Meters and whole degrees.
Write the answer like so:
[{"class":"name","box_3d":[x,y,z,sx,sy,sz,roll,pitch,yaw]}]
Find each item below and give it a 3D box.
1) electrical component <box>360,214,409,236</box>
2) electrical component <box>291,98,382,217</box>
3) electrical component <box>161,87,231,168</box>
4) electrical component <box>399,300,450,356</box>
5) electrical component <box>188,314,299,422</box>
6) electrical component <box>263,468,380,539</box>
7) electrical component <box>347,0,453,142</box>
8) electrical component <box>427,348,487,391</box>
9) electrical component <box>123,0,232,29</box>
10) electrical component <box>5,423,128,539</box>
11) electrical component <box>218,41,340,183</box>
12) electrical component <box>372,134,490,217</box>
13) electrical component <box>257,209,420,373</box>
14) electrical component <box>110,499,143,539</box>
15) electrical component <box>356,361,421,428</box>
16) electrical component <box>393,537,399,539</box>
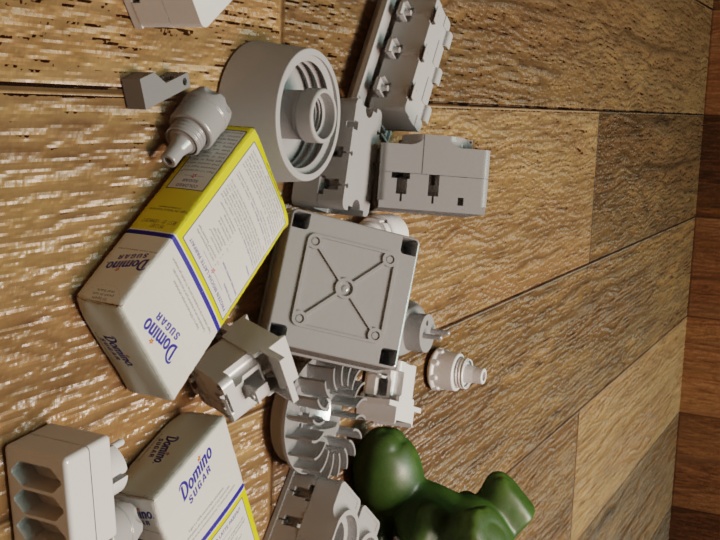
[{"class":"electrical component","box_3d":[0.015,-0.031,0.988,0.078,0.040,0.040,-7,102,-63]},{"class":"electrical component","box_3d":[-0.023,-0.093,0.882,0.050,0.056,0.089,14,83,-64]},{"class":"electrical component","box_3d":[-0.114,-0.093,0.723,0.061,0.035,0.035,-61,146,-34]},{"class":"electrical component","box_3d":[0.046,0.058,1.027,0.077,0.079,0.043,-22,114,-61]},{"class":"electrical component","box_3d":[-0.086,0.072,0.776,0.064,0.081,0.042,-37,131,-29]},{"class":"electrical component","box_3d":[-0.046,0.280,0.914,0.105,0.060,0.186,59,44,-51]},{"class":"electrical component","box_3d":[0.037,-0.186,0.973,0.078,0.063,0.121,49,52,-56]},{"class":"electrical component","box_3d":[0.108,0.112,1.184,0.048,0.062,0.048,-25,119,-60]},{"class":"electrical component","box_3d":[-0.097,-0.232,0.693,0.150,0.062,0.089,-60,145,-40]},{"class":"electrical component","box_3d":[-0.167,0.126,0.649,0.077,0.047,0.065,-27,120,-59]},{"class":"electrical component","box_3d":[-0.053,-0.117,0.809,0.108,0.060,0.108,-25,118,-60]},{"class":"electrical component","box_3d":[0.059,-0.081,0.947,0.150,0.089,0.061,-123,-143,-88]},{"class":"electrical component","box_3d":[-0.018,0.018,0.850,0.056,0.109,0.108,154,-52,-74]},{"class":"electrical component","box_3d":[-0.167,0.168,0.674,0.061,0.035,0.035,-19,112,-60]},{"class":"electrical component","box_3d":[0.028,0.118,1.047,0.081,0.042,0.063,29,67,-63]},{"class":"electrical component","box_3d":[0.071,0.294,1.171,0.079,0.044,0.077,-55,142,-44]}]
